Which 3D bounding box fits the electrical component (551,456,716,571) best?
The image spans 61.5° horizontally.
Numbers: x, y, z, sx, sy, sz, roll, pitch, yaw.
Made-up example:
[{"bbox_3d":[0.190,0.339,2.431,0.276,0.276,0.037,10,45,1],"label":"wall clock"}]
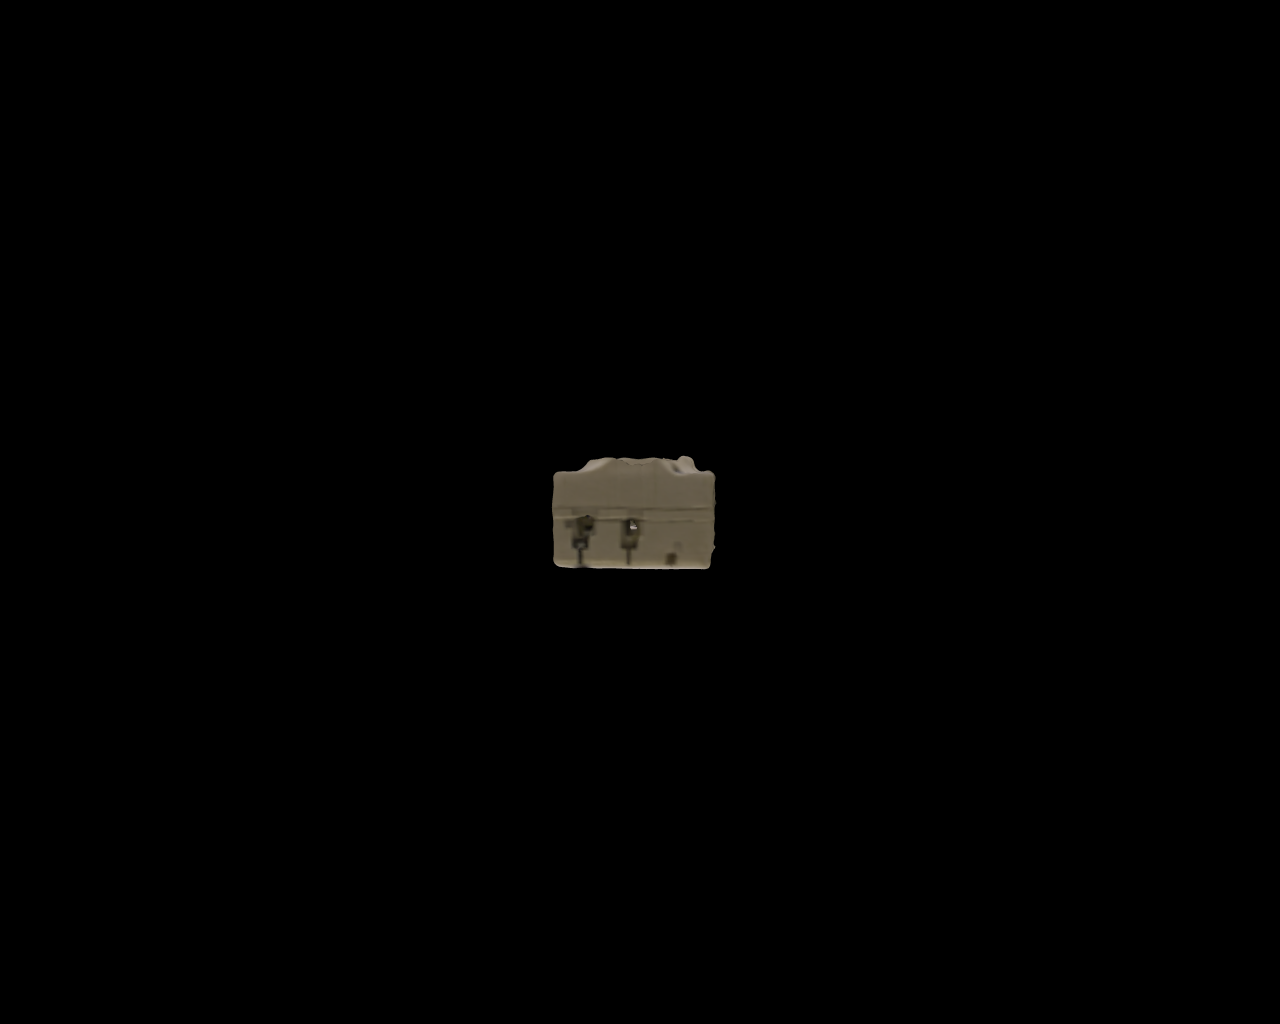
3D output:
[{"bbox_3d":[0.001,-0.003,0.650,0.089,0.061,0.150,0,2,4],"label":"electrical component"}]
